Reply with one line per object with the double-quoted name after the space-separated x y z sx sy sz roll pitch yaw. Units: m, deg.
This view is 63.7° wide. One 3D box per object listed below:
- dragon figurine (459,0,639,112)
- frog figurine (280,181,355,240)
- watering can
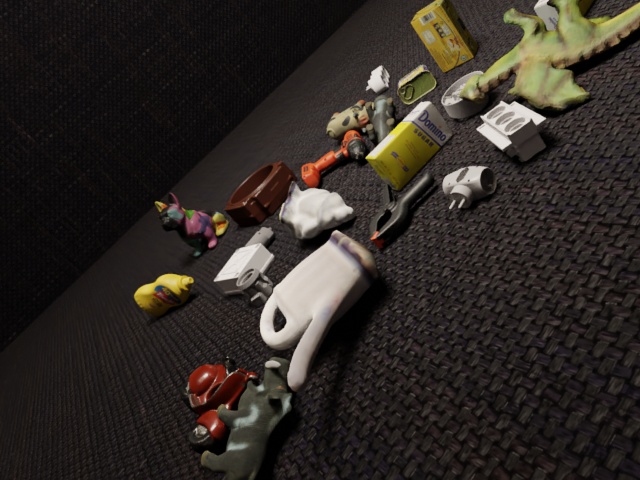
0.444 -0.320 0.919 0.409 0.120 0.247 0 62 39 "dragon figurine"
0.003 -0.057 1.136 0.159 0.120 0.140 9 34 16 "frog figurine"
0.002 0.096 0.808 0.225 0.103 0.350 -42 17 -2 "watering can"
